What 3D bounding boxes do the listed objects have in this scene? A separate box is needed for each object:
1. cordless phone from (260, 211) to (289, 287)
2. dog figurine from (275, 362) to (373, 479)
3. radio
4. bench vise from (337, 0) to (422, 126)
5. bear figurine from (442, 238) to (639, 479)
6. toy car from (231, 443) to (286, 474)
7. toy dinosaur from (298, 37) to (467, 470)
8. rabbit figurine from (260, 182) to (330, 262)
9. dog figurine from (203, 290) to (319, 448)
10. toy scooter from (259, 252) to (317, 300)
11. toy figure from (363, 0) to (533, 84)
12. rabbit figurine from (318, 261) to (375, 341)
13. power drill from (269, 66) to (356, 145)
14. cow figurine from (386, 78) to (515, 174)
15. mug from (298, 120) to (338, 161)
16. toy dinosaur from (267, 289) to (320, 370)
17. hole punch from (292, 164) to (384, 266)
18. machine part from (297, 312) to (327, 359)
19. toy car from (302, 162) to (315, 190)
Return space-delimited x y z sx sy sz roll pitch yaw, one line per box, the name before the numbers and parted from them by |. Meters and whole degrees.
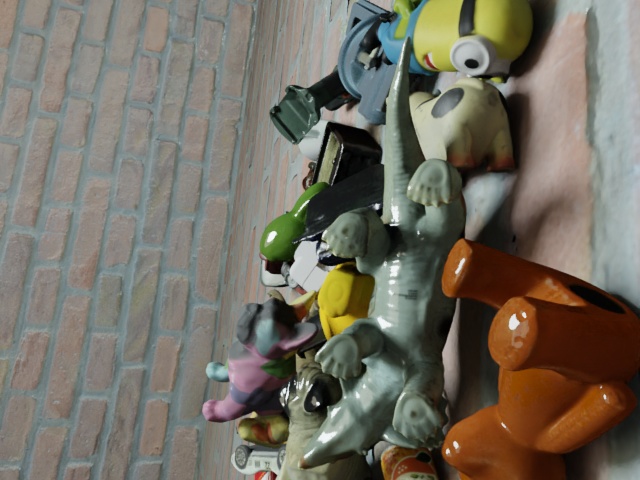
cordless phone | -0.079 0.023 1.180 0.184 0.089 0.146 122 153 -70
dog figurine | 0.020 0.241 0.652 0.121 0.172 0.190 20 96 33
radio | 0.028 -0.075 0.923 0.131 0.073 0.229 -114 35 -63
bench vise | 0.089 -0.284 0.730 0.241 0.129 0.223 -121 35 -51
bear figurine | 0.130 0.115 0.378 0.120 0.132 0.195 -107 36 -62
toy car | -0.070 0.369 0.911 0.202 0.073 0.056 -19 76 41
toy dinosaur | 0.081 0.043 0.510 0.192 0.131 0.404 12 -89 -74
rabbit figurine | -0.002 -0.002 0.809 0.121 0.170 0.159 -126 46 -69
dog figurine | -0.054 0.169 0.726 0.219 0.191 0.108 -47 22 26
toy scooter | -0.040 0.051 0.985 0.184 0.135 0.075 -125 48 -66
toy figure | 0.126 -0.213 0.551 0.180 0.082 0.089 29 120 48
rabbit figurine | 0.041 0.117 0.696 0.162 0.122 0.173 -148 66 -78
power drill | 0.014 -0.246 0.918 0.086 0.207 0.232 54 148 -1
cow figurine | 0.128 -0.121 0.583 0.195 0.085 0.127 173 99 -76
mug | 0.006 -0.197 1.024 0.107 0.109 0.080 10 85 61
toy dinosaur | -0.048 0.205 0.985 0.472 0.105 0.198 -107 30 -55
hole punch | 0.048 -0.015 0.627 0.116 0.142 0.092 -82 -32 -64
machine part | 0.013 0.136 0.824 0.139 0.039 0.084 -26 51 22
toy car | 0.000 -0.112 1.087 0.202 0.053 0.089 -149 71 -74
